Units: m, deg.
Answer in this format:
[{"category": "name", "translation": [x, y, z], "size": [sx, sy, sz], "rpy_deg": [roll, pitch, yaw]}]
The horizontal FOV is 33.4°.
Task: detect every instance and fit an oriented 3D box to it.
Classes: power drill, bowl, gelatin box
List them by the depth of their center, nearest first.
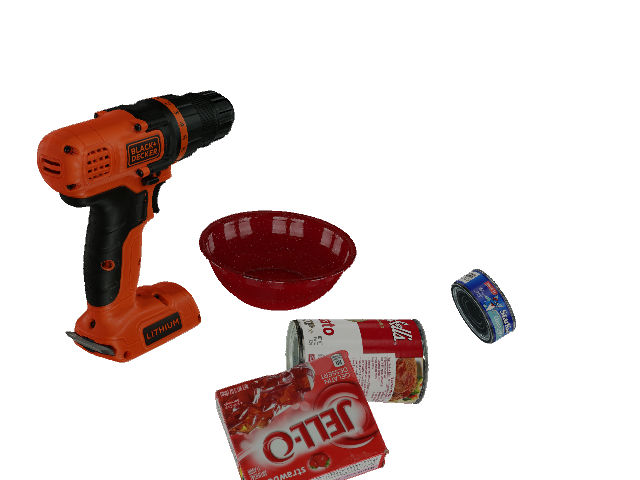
[{"category": "gelatin box", "translation": [-0.012, 0.116, 0.657], "size": [0.089, 0.073, 0.030], "rpy_deg": [-16, -29, -12]}, {"category": "power drill", "translation": [-0.132, -0.015, 0.816], "size": [0.057, 0.188, 0.184], "rpy_deg": [16, 26, 34]}, {"category": "bowl", "translation": [-0.046, 0.026, 1.101], "size": [0.162, 0.055, 0.162], "rpy_deg": [4, 27, -2]}]

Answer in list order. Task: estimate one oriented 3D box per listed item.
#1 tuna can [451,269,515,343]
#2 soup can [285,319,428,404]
[{"category": "tuna can", "translation": [0.191, 0.078, 1.259], "size": [0.033, 0.086, 0.086], "rpy_deg": [-30, 7, -12]}, {"category": "soup can", "translation": [0.027, 0.096, 0.847], "size": [0.102, 0.068, 0.068], "rpy_deg": [1, 0, -11]}]
